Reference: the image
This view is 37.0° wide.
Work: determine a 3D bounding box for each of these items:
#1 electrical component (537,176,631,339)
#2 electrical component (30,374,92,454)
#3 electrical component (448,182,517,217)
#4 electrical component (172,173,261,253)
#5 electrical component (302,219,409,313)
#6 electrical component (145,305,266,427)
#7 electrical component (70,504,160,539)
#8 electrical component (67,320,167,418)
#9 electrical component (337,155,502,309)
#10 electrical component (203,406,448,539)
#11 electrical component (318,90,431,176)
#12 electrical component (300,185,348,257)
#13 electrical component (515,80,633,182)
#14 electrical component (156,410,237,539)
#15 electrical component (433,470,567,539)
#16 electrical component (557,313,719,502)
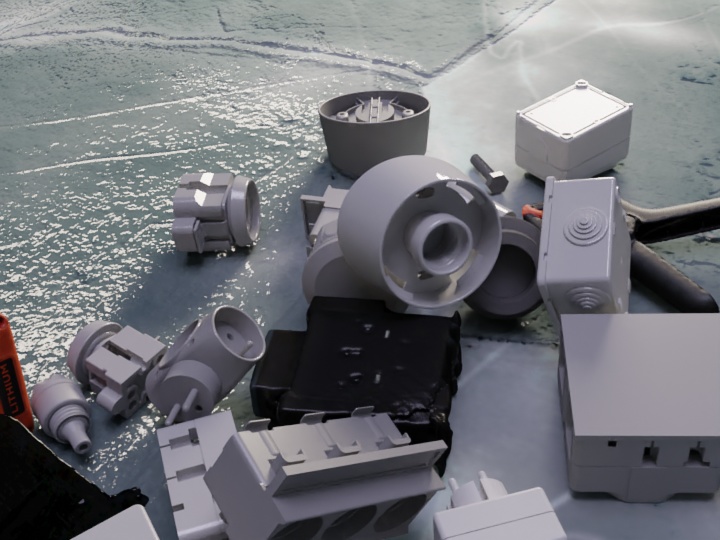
[{"bbox_3d":[0.158,-0.007,0.744,0.048,0.099,0.099,-2,58,21],"label":"electrical component"},{"bbox_3d":[-0.196,0.099,0.717,0.035,0.035,0.061,-24,45,-22],"label":"electrical component"},{"bbox_3d":[0.092,-0.043,0.858,0.065,0.044,0.044,32,51,30],"label":"electrical component"},{"bbox_3d":[-0.114,-0.047,0.871,0.057,0.058,0.078,-1,39,9],"label":"electrical component"},{"bbox_3d":[0.000,0.000,0.784,0.080,0.080,0.051,0,34,6],"label":"electrical component"},{"bbox_3d":[-0.107,0.071,0.697,0.044,0.077,0.079,41,30,-13],"label":"electrical component"},{"bbox_3d":[-0.127,0.175,0.524,0.100,0.048,0.100,-27,31,-15],"label":"electrical component"},{"bbox_3d":[-0.169,0.065,0.748,0.055,0.048,0.066,27,48,23],"label":"electrical component"},{"bbox_3d":[0.042,-0.024,0.721,0.099,0.099,0.064,-19,27,-17],"label":"electrical component"},{"bbox_3d":[-0.020,0.118,0.596,0.121,0.078,0.063,0,44,-45],"label":"electrical component"},{"bbox_3d":[0.014,-0.128,0.951,0.099,0.064,0.099,-3,39,3],"label":"electrical component"},{"bbox_3d":[-0.010,-0.030,0.850,0.081,0.042,0.063,7,42,16],"label":"electrical component"},{"bbox_3d":[0.186,-0.114,0.918,0.096,0.061,0.062,-28,44,-26],"label":"electrical component"},{"bbox_3d":[-0.085,0.134,0.648,0.056,0.050,0.089,-14,40,-10],"label":"electrical component"},{"bbox_3d":[0.073,0.147,0.619,0.066,0.047,0.076,-12,39,-9],"label":"electrical component"},{"bbox_3d":[0.222,0.084,0.670,0.186,0.060,0.105,-1,39,5],"label":"electrical component"}]
